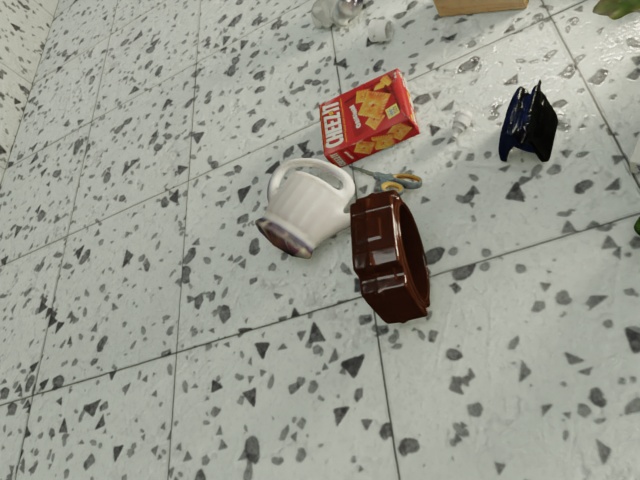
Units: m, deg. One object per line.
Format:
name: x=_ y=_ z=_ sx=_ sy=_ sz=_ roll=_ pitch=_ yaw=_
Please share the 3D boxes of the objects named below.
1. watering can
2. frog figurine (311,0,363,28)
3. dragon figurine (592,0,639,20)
watering can: x=0.003 y=-0.056 z=1.106 sx=0.351 sy=0.102 sz=0.226 roll=30 pitch=79 yaw=32
frog figurine: x=0.045 y=-0.642 z=1.433 sx=0.156 sy=0.123 sz=0.140 roll=-49 pitch=47 yaw=49
dragon figurine: x=0.650 y=-0.364 z=0.791 sx=0.411 sy=0.239 sz=0.124 roll=12 pitch=67 yaw=38
